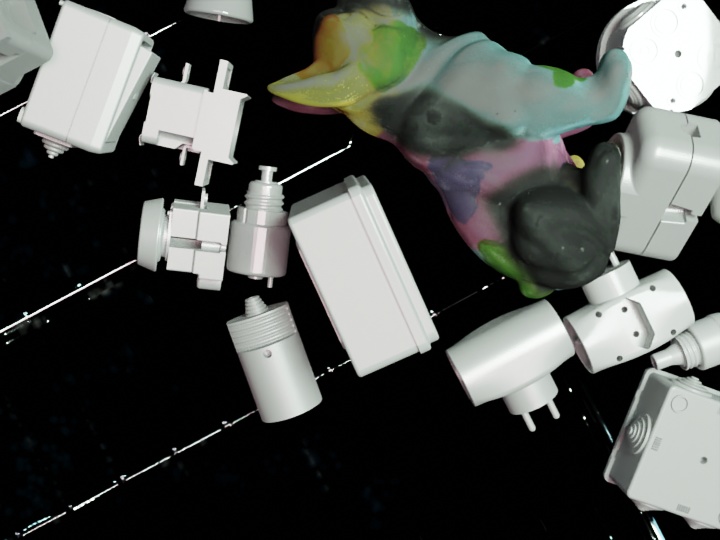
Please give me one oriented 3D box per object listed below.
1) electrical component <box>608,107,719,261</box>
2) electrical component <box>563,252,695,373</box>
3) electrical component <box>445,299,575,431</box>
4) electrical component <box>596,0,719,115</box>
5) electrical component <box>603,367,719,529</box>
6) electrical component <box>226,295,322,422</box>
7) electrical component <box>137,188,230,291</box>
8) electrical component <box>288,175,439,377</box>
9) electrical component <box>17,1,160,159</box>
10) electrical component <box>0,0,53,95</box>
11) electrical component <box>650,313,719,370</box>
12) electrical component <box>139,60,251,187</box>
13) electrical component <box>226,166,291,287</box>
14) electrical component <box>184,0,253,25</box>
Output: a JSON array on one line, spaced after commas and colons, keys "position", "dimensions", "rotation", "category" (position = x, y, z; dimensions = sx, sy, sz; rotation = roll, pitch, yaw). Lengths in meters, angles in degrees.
[{"position": [0.191, -0.056, 0.704], "dimensions": [0.059, 0.053, 0.095], "rotation": [11, 135, -6], "category": "electrical component"}, {"position": [0.176, 0.019, 0.736], "dimensions": [0.077, 0.043, 0.079], "rotation": [-26, 92, -1], "category": "electrical component"}, {"position": [0.110, 0.072, 0.737], "dimensions": [0.077, 0.043, 0.079], "rotation": [-28, 99, -1], "category": "electrical component"}, {"position": [0.202, -0.141, 0.713], "dimensions": [0.080, 0.051, 0.080], "rotation": [-1, 97, -5], "category": "electrical component"}, {"position": [0.231, 0.126, 0.751], "dimensions": [0.100, 0.048, 0.099], "rotation": [20, 96, -7], "category": "electrical component"}, {"position": [-0.059, 0.056, 0.721], "dimensions": [0.043, 0.043, 0.081], "rotation": [-19, 98, -2], "category": "electrical component"}, {"position": [-0.116, -0.021, 0.704], "dimensions": [0.055, 0.048, 0.066], "rotation": [6, 103, -10], "category": "electrical component"}, {"position": [0.000, 0.000, 0.686], "dimensions": [0.056, 0.108, 0.108], "rotation": [-24, 99, 1], "category": "electrical component"}, {"position": [-0.170, -0.112, 0.680], "dimensions": [0.061, 0.061, 0.096], "rotation": [21, 95, -7], "category": "electrical component"}, {"position": [-0.287, -0.138, 0.641], "dimensions": [0.186, 0.060, 0.105], "rotation": [-23, 82, 12], "category": "electrical component"}, {"position": [0.233, 0.054, 0.748], "dimensions": [0.061, 0.035, 0.035], "rotation": [-20, 99, -4], "category": "electrical component"}, {"position": [-0.107, -0.097, 0.698], "dimensions": [0.064, 0.042, 0.081], "rotation": [12, 95, -3], "category": "electrical component"}, {"position": [-0.065, -0.029, 0.710], "dimensions": [0.040, 0.040, 0.078], "rotation": [6, 97, -6], "category": "electrical component"}, {"position": [-0.087, -0.188, 0.686], "dimensions": [0.045, 0.045, 0.055], "rotation": [8, 96, -6], "category": "electrical component"}]
